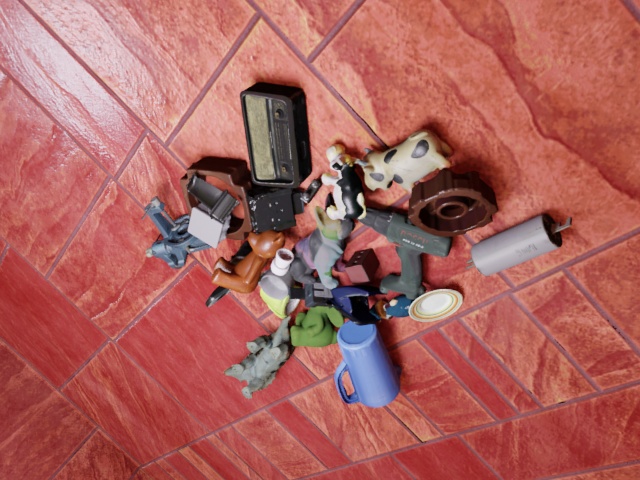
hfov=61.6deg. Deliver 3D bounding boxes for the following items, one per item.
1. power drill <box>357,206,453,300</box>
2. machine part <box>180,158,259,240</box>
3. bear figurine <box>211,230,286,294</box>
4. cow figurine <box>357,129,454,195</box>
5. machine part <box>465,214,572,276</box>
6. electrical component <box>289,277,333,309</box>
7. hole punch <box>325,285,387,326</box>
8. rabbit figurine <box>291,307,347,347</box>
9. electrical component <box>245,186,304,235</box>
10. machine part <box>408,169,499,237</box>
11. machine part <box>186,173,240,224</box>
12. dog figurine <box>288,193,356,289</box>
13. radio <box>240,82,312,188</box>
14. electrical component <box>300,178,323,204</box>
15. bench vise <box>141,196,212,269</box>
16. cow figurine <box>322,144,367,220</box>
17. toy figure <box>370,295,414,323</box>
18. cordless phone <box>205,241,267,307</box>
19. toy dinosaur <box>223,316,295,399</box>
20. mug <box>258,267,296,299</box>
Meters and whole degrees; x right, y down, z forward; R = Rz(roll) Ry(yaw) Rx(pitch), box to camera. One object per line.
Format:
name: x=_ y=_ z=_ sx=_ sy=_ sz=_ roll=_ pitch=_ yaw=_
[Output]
power drill: x=0.185 y=0.029 z=1.256 sx=0.232 sy=0.086 sz=0.207 roll=13 pitch=120 yaw=18
machine part: x=-0.248 y=-0.107 z=1.389 sx=0.202 sy=0.087 sz=0.200 roll=10 pitch=126 yaw=25
bear figurine: x=-0.174 y=0.036 z=1.357 sx=0.132 sy=0.120 sz=0.195 roll=26 pitch=106 yaw=-15
cow figurine: x=0.166 y=-0.161 z=1.119 sx=0.127 sy=0.085 sz=0.195 roll=44 pitch=135 yaw=-14
machine part: x=0.404 y=0.012 z=1.112 sx=0.243 sy=0.079 sz=0.079 roll=-29 pitch=106 yaw=41
electrical component: x=-0.018 y=0.133 z=1.381 sx=0.119 sy=0.075 sz=0.048 roll=11 pitch=152 yaw=-23
hole punch: x=0.093 y=0.143 z=1.330 sx=0.116 sy=0.142 sz=0.092 roll=30 pitch=106 yaw=30
rabbit figurine: x=-0.001 y=0.202 z=1.457 sx=0.159 sy=0.121 sz=0.170 roll=10 pitch=111 yaw=19
electrical component: x=-0.107 y=-0.083 z=1.305 sx=0.134 sy=0.058 sz=0.114 roll=-16 pitch=126 yaw=-11
machine part: x=0.269 y=-0.072 z=1.099 sx=0.179 sy=0.056 sz=0.179 roll=3 pitch=149 yaw=2
machine part: x=-0.267 y=-0.104 z=1.304 sx=0.139 sy=0.039 sz=0.084 roll=38 pitch=96 yaw=10
dog figurine: x=-0.003 y=-0.004 z=1.315 sx=0.192 sy=0.108 sz=0.219 roll=10 pitch=122 yaw=26
radio: x=-0.096 y=-0.233 z=1.220 sx=0.131 sy=0.073 sz=0.229 roll=11 pitch=127 yaw=23
electrical component: x=-0.018 y=-0.117 z=1.267 sx=0.021 sy=0.094 sz=0.063 roll=36 pitch=94 yaw=5
bench vise: x=-0.420 y=-0.027 z=1.506 sx=0.224 sy=0.129 sz=0.240 roll=-5 pitch=138 yaw=23
cow figurine: x=0.058 y=-0.128 z=1.182 sx=0.098 sy=0.068 sz=0.167 roll=10 pitch=112 yaw=54
toy figure: x=0.183 y=0.176 z=1.370 sx=0.154 sy=0.058 sz=0.064 roll=-18 pitch=107 yaw=42
cordless phone: x=-0.239 y=0.100 z=1.466 sx=0.089 sy=0.184 sz=0.146 roll=43 pitch=133 yaw=1
toy dinosaur: x=-0.145 y=0.340 z=1.618 sx=0.131 sy=0.192 sz=0.404 roll=48 pitch=118 yaw=9
mug: x=-0.110 y=0.097 z=1.442 sx=0.110 sy=0.107 sz=0.080 roll=-5 pitch=120 yaw=33
